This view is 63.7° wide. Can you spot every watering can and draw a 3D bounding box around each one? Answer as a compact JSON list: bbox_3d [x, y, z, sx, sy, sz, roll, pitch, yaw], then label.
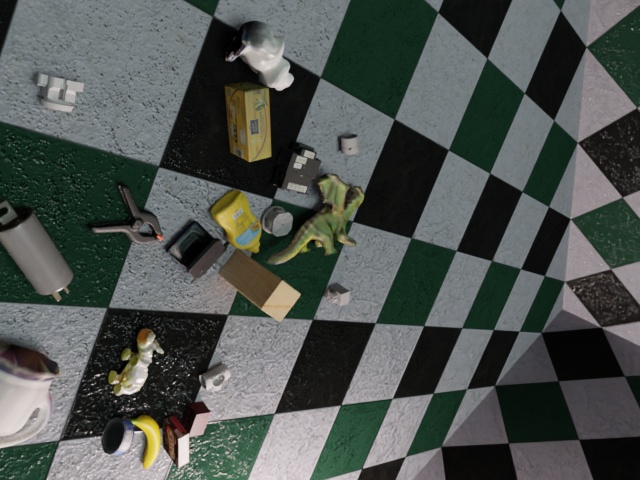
[{"bbox_3d":[-0.680,0.306,1.021,0.225,0.105,0.342,-58,138,-6],"label":"watering can"}]

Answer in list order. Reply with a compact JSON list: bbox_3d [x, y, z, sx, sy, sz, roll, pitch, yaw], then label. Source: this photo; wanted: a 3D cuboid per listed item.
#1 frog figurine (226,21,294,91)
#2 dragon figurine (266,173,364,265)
[{"bbox_3d":[-0.120,-0.418,1.172,0.158,0.136,0.125,20,68,-29],"label":"frog figurine"},{"bbox_3d":[0.005,-0.075,1.490,0.413,0.123,0.240,-16,114,-49],"label":"dragon figurine"}]
